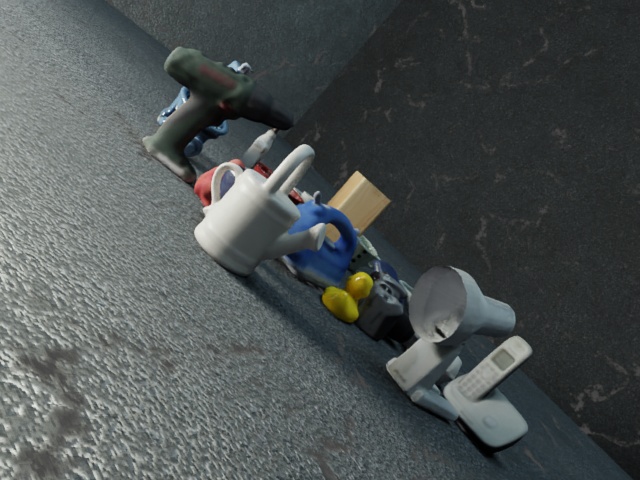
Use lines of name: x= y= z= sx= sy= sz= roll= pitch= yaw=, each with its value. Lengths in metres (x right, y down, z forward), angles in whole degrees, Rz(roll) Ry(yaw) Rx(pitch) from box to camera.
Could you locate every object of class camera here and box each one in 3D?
camera: x=0.135 y=0.137 z=1.112 sx=0.137 sy=0.100 sz=0.143 roll=40 pitch=8 yaw=-12

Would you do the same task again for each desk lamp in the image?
desk lamp: x=0.208 y=0.162 z=0.930 sx=0.204 sy=0.213 sz=0.117 roll=36 pitch=10 yaw=-38

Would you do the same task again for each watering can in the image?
watering can: x=-0.068 y=-0.047 z=0.791 sx=0.173 sy=0.194 sz=0.101 roll=40 pitch=8 yaw=-15

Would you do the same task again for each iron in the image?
iron: x=0.010 y=0.004 z=1.072 sx=0.118 sy=0.141 sz=0.259 roll=48 pitch=10 yaw=35

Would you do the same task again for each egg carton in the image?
egg carton: x=0.226 y=0.229 z=1.174 sx=0.107 sy=0.069 sz=0.150 roll=40 pitch=9 yaw=-14

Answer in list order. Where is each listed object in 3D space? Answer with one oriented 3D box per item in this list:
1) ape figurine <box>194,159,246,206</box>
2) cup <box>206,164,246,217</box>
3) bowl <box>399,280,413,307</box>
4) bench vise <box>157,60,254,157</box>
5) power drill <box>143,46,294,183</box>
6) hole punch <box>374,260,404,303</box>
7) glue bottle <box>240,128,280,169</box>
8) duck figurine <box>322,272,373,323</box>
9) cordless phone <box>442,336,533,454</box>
ape figurine: x=-0.162 y=-0.098 z=0.965 sx=0.078 sy=0.092 sz=0.076 roll=33 pitch=12 yaw=-46
cup: x=-0.137 y=-0.063 z=0.897 sx=0.092 sy=0.095 sz=0.117 roll=33 pitch=12 yaw=-46
bowl: x=0.239 y=0.183 z=1.447 sx=0.168 sy=0.074 sz=0.167 roll=41 pitch=8 yaw=-7
bench vise: x=-0.239 y=-0.293 z=1.163 sx=0.206 sy=0.219 sz=0.122 roll=48 pitch=10 yaw=34
power drill: x=-0.190 y=-0.206 z=0.985 sx=0.230 sy=0.208 sz=0.075 roll=40 pitch=9 yaw=-17
hole punch: x=0.156 y=0.114 z=1.354 sx=0.109 sy=0.091 sz=0.100 roll=32 pitch=13 yaw=-50
glue bottle: x=-0.142 y=-0.195 z=1.273 sx=0.037 sy=0.173 sz=0.078 roll=41 pitch=8 yaw=-9
duck figurine: x=0.056 y=0.094 z=1.019 sx=0.077 sy=0.086 sz=0.105 roll=44 pitch=9 yaw=14
cordless phone: x=0.323 y=0.270 z=1.014 sx=0.094 sy=0.185 sz=0.147 roll=32 pitch=13 yaw=-51
